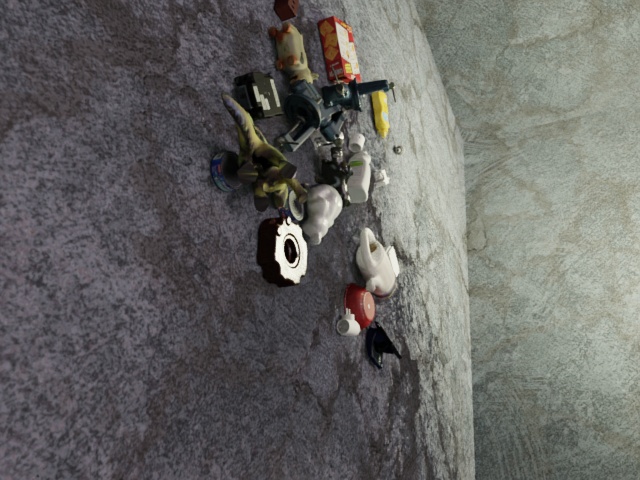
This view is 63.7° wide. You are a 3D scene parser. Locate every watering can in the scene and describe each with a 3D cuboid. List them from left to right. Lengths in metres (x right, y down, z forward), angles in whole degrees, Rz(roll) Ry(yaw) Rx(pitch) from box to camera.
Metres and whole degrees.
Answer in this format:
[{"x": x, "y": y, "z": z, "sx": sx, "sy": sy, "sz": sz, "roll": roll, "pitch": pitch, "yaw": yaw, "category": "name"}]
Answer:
[{"x": 0.182, "y": 0.110, "z": 1.711, "sx": 0.356, "sy": 0.103, "sz": 0.220, "roll": -87, "pitch": 154, "yaw": -53, "category": "watering can"}]

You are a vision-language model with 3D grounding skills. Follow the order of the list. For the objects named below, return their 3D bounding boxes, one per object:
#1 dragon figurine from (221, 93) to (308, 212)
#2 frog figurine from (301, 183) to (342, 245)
[{"x": -0.144, "y": -0.205, "z": 1.169, "sx": 0.248, "sy": 0.122, "sz": 0.401, "roll": 61, "pitch": -5, "yaw": 47, "category": "dragon figurine"}, {"x": 0.004, "y": -0.072, "z": 1.430, "sx": 0.134, "sy": 0.122, "sz": 0.163, "roll": 79, "pitch": 5, "yaw": -54, "category": "frog figurine"}]
